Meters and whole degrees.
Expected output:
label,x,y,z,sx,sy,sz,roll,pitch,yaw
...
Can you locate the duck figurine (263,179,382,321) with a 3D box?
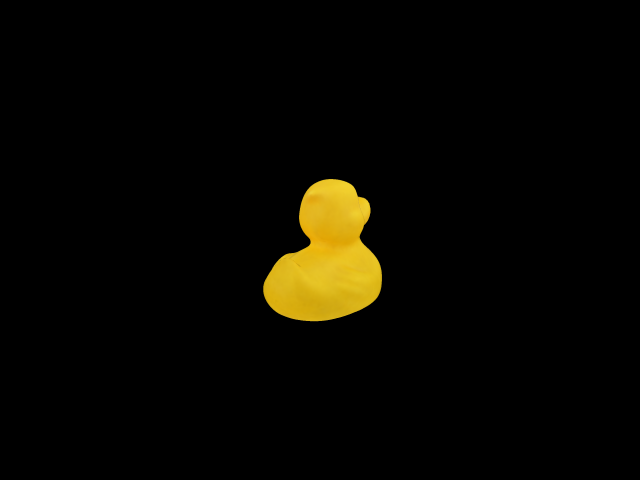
label,x,y,z,sx,sy,sz,roll,pitch,yaw
duck figurine,0.004,0.001,0.400,0.077,0.086,0.105,14,24,34
